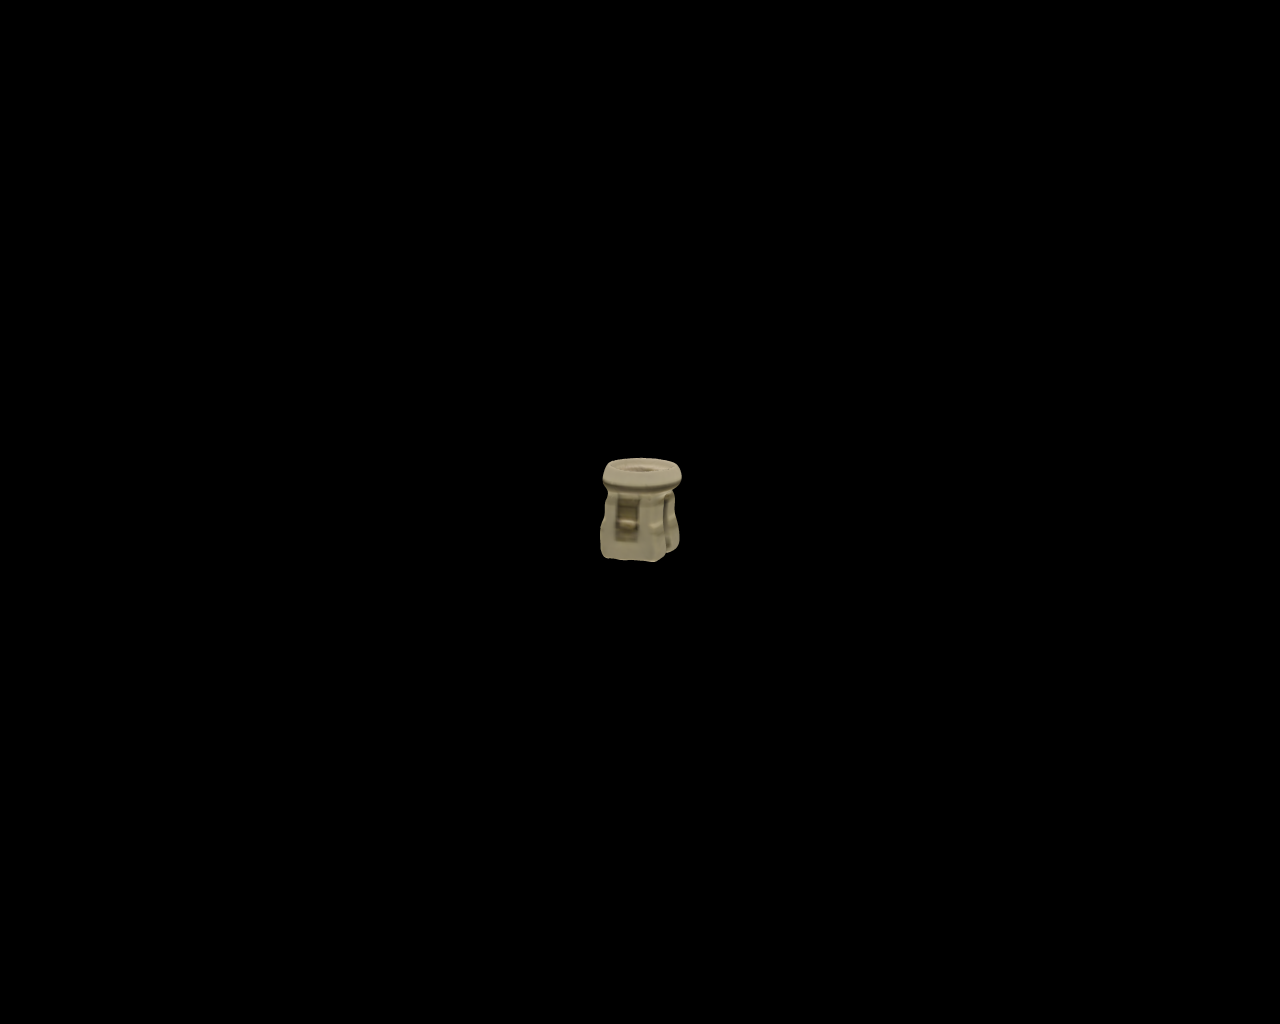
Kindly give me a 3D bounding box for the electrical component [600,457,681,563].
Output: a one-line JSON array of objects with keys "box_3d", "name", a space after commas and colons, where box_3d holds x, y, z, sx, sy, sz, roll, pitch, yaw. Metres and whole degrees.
[{"box_3d": [0.001, -0.003, 0.650, 0.048, 0.055, 0.066, 4, 13, 19], "name": "electrical component"}]
